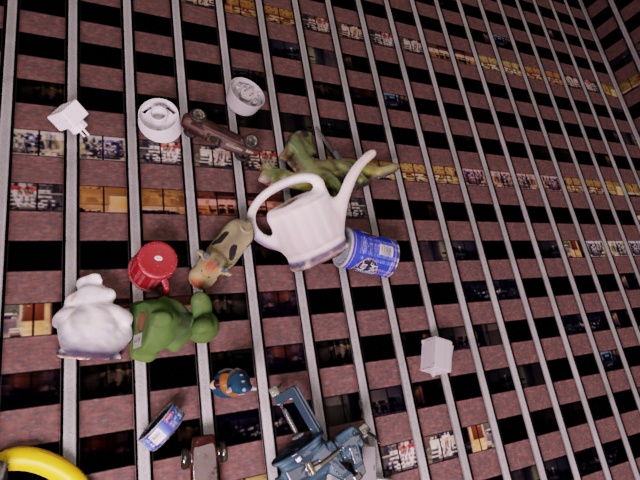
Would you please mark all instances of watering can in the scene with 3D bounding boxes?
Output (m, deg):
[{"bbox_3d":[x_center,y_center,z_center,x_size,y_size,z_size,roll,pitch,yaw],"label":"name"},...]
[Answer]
[{"bbox_3d":[0.004,-0.061,1.210,0.347,0.105,0.222,-23,104,0],"label":"watering can"}]

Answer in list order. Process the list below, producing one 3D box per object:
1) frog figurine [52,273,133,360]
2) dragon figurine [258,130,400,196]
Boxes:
[{"bbox_3d":[-0.419,0.141,0.960,0.137,0.121,0.161,3,78,-7],"label":"frog figurine"},{"bbox_3d":[0.010,-0.203,1.360,0.415,0.120,0.244,-30,77,-36],"label":"dragon figurine"}]
